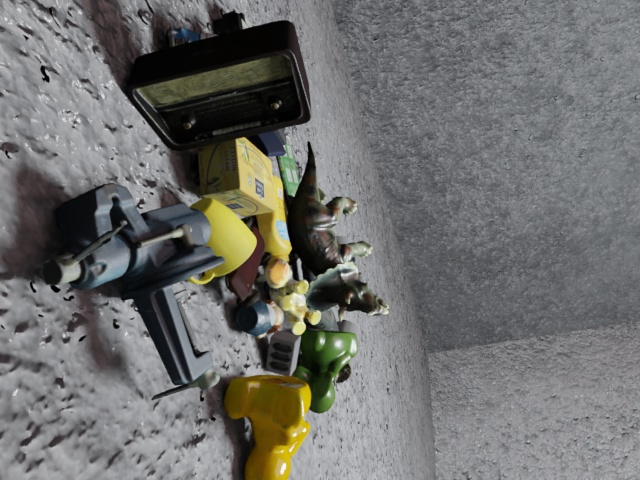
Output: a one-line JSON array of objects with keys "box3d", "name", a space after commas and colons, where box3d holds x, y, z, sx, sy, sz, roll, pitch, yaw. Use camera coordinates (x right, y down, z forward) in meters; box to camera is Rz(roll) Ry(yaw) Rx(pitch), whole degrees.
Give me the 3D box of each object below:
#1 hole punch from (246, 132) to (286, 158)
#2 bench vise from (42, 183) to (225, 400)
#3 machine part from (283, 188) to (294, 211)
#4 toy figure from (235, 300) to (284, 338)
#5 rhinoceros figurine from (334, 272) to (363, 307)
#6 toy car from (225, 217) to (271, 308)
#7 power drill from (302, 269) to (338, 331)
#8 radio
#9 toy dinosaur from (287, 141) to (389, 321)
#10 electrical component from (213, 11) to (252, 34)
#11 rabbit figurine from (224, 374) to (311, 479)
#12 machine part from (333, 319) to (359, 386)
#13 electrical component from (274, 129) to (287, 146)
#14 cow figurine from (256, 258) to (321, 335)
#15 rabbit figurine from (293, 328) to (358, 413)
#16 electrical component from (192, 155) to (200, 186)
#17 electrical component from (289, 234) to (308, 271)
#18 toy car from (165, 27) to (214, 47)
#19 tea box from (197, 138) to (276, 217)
[{"box3d": [-0.129, -0.191, 1.011, 0.142, 0.092, 0.115, -36, 109, -70], "name": "hole punch"}, {"box3d": [-0.173, 0.056, 0.573, 0.223, 0.129, 0.240, -35, 105, -75], "name": "bench vise"}, {"box3d": [-0.069, -0.080, 1.222, 0.139, 0.039, 0.084, -10, 78, -62], "name": "machine part"}, {"box3d": [-0.097, 0.134, 0.922, 0.154, 0.058, 0.064, 25, 79, -74], "name": "toy figure"}, {"box3d": [0.060, 0.124, 1.362, 0.190, 0.073, 0.112, -175, -102, -79], "name": "rhinoceros figurine"}, {"box3d": [-0.128, 0.035, 0.888, 0.202, 0.053, 0.089, -83, 152, -63], "name": "toy car"}, {"box3d": [-0.011, 0.112, 1.243, 0.231, 0.086, 0.207, 47, 40, -63], "name": "power drill"}, {"box3d": [-0.130, -0.205, 0.739, 0.131, 0.230, 0.073, 66, 19, -52], "name": "radio"}, {"box3d": [-0.001, -0.010, 1.111, 0.192, 0.131, 0.404, -19, 80, -57], "name": "toy dinosaur"}, {"box3d": [-0.164, -0.393, 1.098, 0.114, 0.058, 0.134, 35, 44, -72], "name": "electrical component"}, {"box3d": [-0.077, 0.294, 0.811, 0.162, 0.122, 0.173, 56, 39, -77], "name": "rabbit figurine"}, {"box3d": [0.051, 0.270, 1.320, 0.243, 0.079, 0.079, -63, 138, -67], "name": "machine part"}, {"box3d": [-0.109, -0.217, 1.125, 0.047, 0.075, 0.119, 59, 19, -49], "name": "electrical component"}, {"box3d": [-0.069, 0.094, 1.014, 0.098, 0.068, 0.167, 26, -35, 50], "name": "cow figurine"}, {"box3d": [0.009, 0.270, 1.094, 0.159, 0.121, 0.170, 37, 57, -78], "name": "rabbit figurine"}, {"box3d": [-0.181, -0.108, 0.871, 0.094, 0.021, 0.063, -86, 159, -48], "name": "electrical component"}, {"box3d": [-0.058, 0.010, 1.150, 0.045, 0.078, 0.102, 132, -36, -56], "name": "electrical component"}, {"box3d": [-0.177, -0.285, 0.876, 0.161, 0.103, 0.109, 43, 36, -68], "name": "toy car"}, {"box3d": [-0.131, -0.103, 0.872, 0.169, 0.068, 0.098, 29, 53, -76], "name": "tea box"}]
